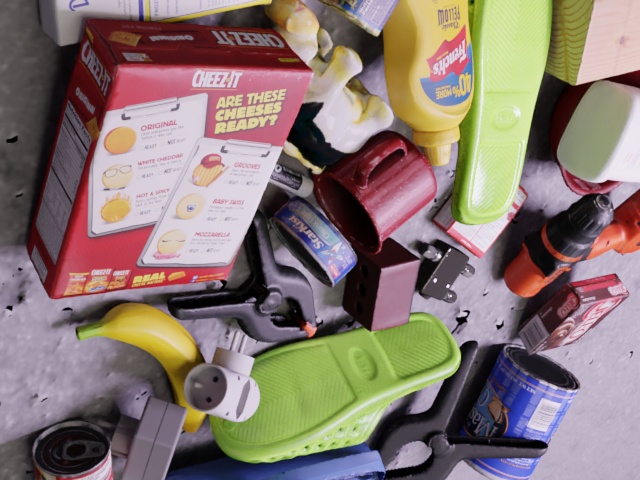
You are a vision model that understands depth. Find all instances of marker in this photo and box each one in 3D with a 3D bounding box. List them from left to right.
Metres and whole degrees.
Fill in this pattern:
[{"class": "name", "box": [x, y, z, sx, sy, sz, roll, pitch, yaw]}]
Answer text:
[{"class": "marker", "box": [-0.052, -0.064, 0.936, 0.120, 0.020, 0.020, 22, 103, -45]}]

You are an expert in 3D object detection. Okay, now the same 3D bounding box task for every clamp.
[{"class": "clamp", "box": [-0.052, 0.041, 0.993, 0.120, 0.039, 0.171, -52, 140, 10]}, {"class": "clamp", "box": [0.136, 0.219, 1.231, 0.210, 0.036, 0.164, -26, 102, 8]}]

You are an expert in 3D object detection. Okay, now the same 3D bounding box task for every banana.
[{"class": "banana", "box": [-0.142, 0.110, 0.972, 0.069, 0.037, 0.197, -30, 135, 6]}]

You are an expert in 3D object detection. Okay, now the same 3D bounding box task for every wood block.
[{"class": "wood block", "box": [0.305, -0.227, 1.062, 0.205, 0.090, 0.091, -16, 128, -30]}]

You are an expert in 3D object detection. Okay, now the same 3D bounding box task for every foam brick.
[{"class": "foam brick", "box": [0.061, 0.045, 1.076, 0.051, 0.053, 0.078, -13, 124, -32]}]

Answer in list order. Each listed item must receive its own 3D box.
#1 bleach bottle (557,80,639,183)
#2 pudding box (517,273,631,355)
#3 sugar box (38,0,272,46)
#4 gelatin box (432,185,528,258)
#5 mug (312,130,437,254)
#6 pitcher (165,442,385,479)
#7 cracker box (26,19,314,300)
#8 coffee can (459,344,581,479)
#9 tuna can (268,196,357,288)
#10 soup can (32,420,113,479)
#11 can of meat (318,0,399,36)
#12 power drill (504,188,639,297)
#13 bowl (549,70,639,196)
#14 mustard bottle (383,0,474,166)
[{"class": "bleach bottle", "box": [0.360, -0.100, 1.131, 0.250, 0.068, 0.103, 6, 115, -43]}, {"class": "pudding box", "box": [0.303, 0.089, 1.281, 0.089, 0.039, 0.114, -7, 150, -35]}, {"class": "sugar box", "box": [-0.117, -0.205, 0.770, 0.176, 0.048, 0.093, -16, 128, -26]}, {"class": "gelatin box", "box": [0.170, -0.035, 1.127, 0.089, 0.030, 0.073, -53, 135, 3]}, {"class": "mug", "box": [0.053, -0.053, 0.972, 0.081, 0.093, 0.117, -38, 157, -19]}, {"class": "pitcher", "box": [-0.057, 0.269, 1.076, 0.242, 0.145, 0.149, -3, 108, -34]}, {"class": "cracker box", "box": [-0.120, -0.060, 0.818, 0.163, 0.072, 0.214, -5, 133, -37]}, {"class": "coffee can", "box": [0.238, 0.212, 1.295, 0.102, 0.103, 0.140, 10, 111, -42]}, {"class": "tuna can", "box": [-0.006, 0.001, 0.968, 0.033, 0.086, 0.086, -43, 136, -10]}, {"class": "soup can", "box": [-0.219, 0.223, 0.960, 0.068, 0.069, 0.102, -19, 129, -29]}, {"class": "can of meat", "box": [0.029, -0.219, 0.838, 0.057, 0.102, 0.084, 20, 106, -46]}, {"class": "power drill", "box": [0.312, -0.013, 1.192, 0.187, 0.057, 0.185, -17, 160, -30]}, {"class": "bowl", "box": [0.299, -0.130, 1.147, 0.161, 0.055, 0.162, -20, 129, -28]}, {"class": "mustard bottle", "box": [0.094, -0.158, 0.920, 0.096, 0.058, 0.191, -25, 115, -46]}]
